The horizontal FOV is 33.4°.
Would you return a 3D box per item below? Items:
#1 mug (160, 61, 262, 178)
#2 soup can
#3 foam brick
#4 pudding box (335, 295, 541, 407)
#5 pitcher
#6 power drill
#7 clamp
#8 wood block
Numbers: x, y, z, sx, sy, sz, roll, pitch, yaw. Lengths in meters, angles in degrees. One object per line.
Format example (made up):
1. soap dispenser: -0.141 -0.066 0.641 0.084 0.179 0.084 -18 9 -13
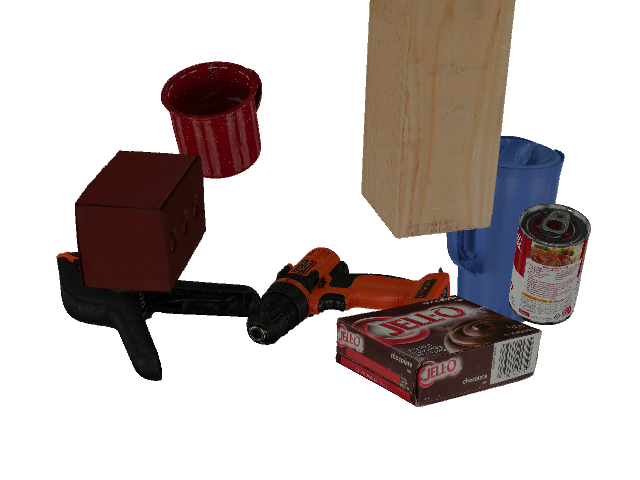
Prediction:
1. mug: -0.096 -0.122 1.047 0.093 0.081 0.117 20 49 26
2. soup can: 0.223 0.024 1.047 0.068 0.102 0.068 0 37 0
3. foam brick: -0.101 -0.013 0.608 0.051 0.053 0.078 5 29 8
4. pudding box: 0.080 0.073 0.735 0.113 0.039 0.090 -6 18 -35
5. pitcher: 0.239 -0.010 1.435 0.149 0.243 0.145 4 23 4
6. power drill: 0.033 0.068 1.138 0.188 0.057 0.184 10 29 22
7. clamp: -0.133 0.043 0.824 0.120 0.039 0.172 -20 37 -40
8. wood block: 0.092 -0.117 0.871 0.090 0.206 0.091 -7 30 -15
